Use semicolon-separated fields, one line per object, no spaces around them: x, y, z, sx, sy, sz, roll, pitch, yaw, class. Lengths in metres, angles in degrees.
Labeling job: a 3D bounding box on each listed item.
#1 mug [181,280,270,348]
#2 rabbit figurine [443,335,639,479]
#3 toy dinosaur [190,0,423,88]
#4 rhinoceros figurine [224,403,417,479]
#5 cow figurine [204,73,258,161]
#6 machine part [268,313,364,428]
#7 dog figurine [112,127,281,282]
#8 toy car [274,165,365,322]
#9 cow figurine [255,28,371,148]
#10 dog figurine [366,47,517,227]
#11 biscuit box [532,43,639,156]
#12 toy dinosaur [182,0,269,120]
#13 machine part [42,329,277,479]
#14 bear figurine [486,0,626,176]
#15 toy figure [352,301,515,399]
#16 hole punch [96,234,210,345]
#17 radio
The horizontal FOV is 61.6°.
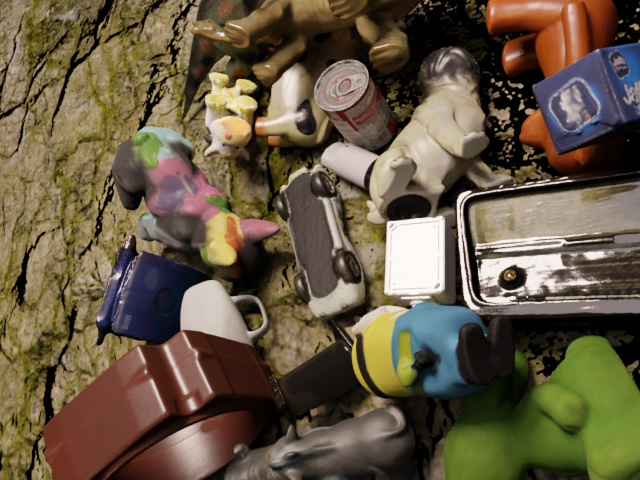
-0.121;0.098;0.654;0.109;0.080;0.107;-28;54;3;mug
0.174;0.152;0.443;0.170;0.121;0.159;-27;53;17;rabbit figurine
0.057;-0.285;0.594;0.472;0.105;0.198;-1;55;24;toy dinosaur
0.002;0.215;0.517;0.190;0.112;0.073;-20;63;11;rhinoceros figurine
-0.126;-0.152;0.730;0.167;0.068;0.098;-100;23;-51;cow figurine
0.011;0.134;0.564;0.139;0.039;0.084;-30;59;-23;machine part
-0.153;-0.040;0.675;0.219;0.191;0.108;21;47;42;dog figurine
-0.001;-0.002;0.643;0.073;0.056;0.202;-29;57;22;toy car
-0.006;-0.217;0.711;0.127;0.085;0.195;7;81;13;cow figurine
0.117;-0.119;0.613;0.172;0.121;0.191;-20;47;17;dog figurine
0.266;-0.124;0.442;0.063;0.203;0.059;-25;85;59;biscuit box
-0.089;-0.330;0.745;0.405;0.192;0.131;-39;54;8;toy dinosaur
-0.153;0.192;0.556;0.201;0.200;0.087;-42;59;7;machine part
0.235;-0.146;0.540;0.132;0.120;0.195;2;76;33;bear figurine
0.086;0.099;0.467;0.180;0.082;0.089;-13;58;64;toy figure
-0.212;0.078;0.693;0.092;0.115;0.142;9;75;23;hole punch
0.243;0.012;0.482;0.230;0.073;0.131;-7;69;31;radio
